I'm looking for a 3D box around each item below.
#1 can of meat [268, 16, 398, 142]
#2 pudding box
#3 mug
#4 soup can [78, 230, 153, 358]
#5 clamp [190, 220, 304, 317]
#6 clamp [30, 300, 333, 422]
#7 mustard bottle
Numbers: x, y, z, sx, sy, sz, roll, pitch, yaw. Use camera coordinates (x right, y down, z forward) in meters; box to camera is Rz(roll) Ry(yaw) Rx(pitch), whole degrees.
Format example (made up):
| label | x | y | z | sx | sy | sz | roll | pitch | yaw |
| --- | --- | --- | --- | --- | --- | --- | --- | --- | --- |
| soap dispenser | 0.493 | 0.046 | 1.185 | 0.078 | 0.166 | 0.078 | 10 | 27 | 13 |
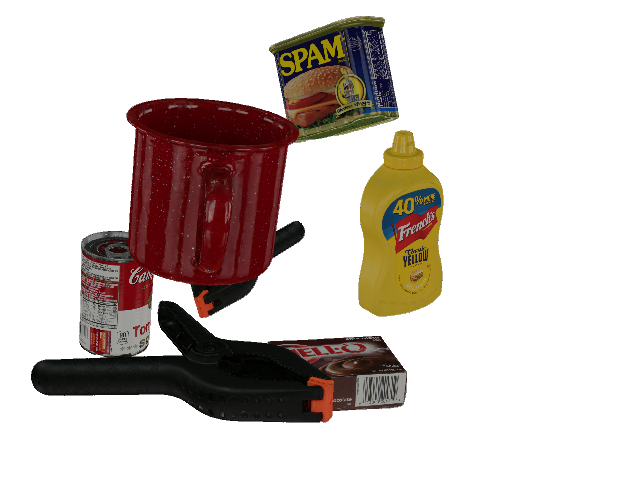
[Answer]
| label | x | y | z | sx | sy | sz | roll | pitch | yaw |
| --- | --- | --- | --- | --- | --- | --- | --- | --- | --- |
| can of meat | 0.012 | -0.133 | 0.899 | 0.102 | 0.084 | 0.057 | -11 | -1 | 38 |
| pudding box | 0.013 | 0.120 | 0.966 | 0.113 | 0.039 | 0.090 | 0 | 17 | -13 |
| mug | -0.060 | -0.022 | 0.576 | 0.093 | 0.081 | 0.117 | 3 | 21 | -14 |
| soup can | -0.191 | 0.051 | 0.998 | 0.068 | 0.102 | 0.068 | 6 | 21 | -2 |
| clamp | -0.090 | 0.025 | 1.242 | 0.120 | 0.039 | 0.171 | -7 | 36 | 23 |
| clamp | -0.082 | 0.091 | 0.792 | 0.210 | 0.036 | 0.164 | 8 | 19 | 20 |
| mustard bottle | 0.085 | -0.021 | 1.116 | 0.096 | 0.192 | 0.058 | -15 | 26 | -30 |
